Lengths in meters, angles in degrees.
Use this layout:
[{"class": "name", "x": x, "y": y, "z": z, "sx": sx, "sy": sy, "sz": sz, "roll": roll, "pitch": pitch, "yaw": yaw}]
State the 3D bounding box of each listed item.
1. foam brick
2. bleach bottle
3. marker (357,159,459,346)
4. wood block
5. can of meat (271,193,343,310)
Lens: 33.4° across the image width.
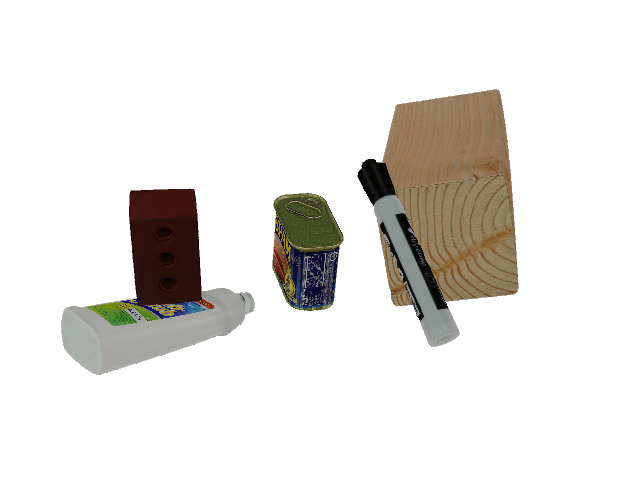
[{"class": "foam brick", "x": -0.122, "y": 0.004, "z": 0.844, "sx": 0.053, "sy": 0.078, "sz": 0.051, "roll": -4, "pitch": 28, "yaw": -7}, {"class": "bleach bottle", "x": -0.198, "y": 0.103, "z": 1.378, "sx": 0.250, "sy": 0.068, "sz": 0.103, "roll": -13, "pitch": 28, "yaw": -39}, {"class": "marker", "x": 0.050, "y": 0.004, "z": 0.627, "sx": 0.020, "sy": 0.121, "sz": 0.020, "roll": -18, "pitch": -22, "yaw": -8}, {"class": "wood block", "x": 0.100, "y": -0.039, "z": 0.815, "sx": 0.091, "sy": 0.090, "sz": 0.206, "roll": -7, "pitch": 23, "yaw": 11}, {"class": "can of meat", "x": -0.016, "y": 0.013, "z": 1.120, "sx": 0.057, "sy": 0.084, "sz": 0.102, "roll": -5, "pitch": 35, "yaw": -15}]
